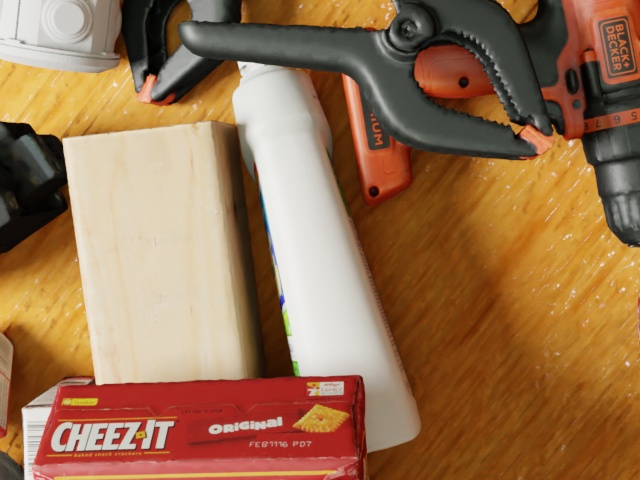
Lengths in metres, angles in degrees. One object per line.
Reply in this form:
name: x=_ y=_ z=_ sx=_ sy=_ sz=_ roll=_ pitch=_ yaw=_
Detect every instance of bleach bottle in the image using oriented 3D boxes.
bleach bottle: x=-0.004 y=0.001 z=0.642 sx=0.068 sy=0.102 sz=0.251 roll=-15 pitch=85 yaw=-2

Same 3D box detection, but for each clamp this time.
clamp: x=-0.067 y=-0.162 z=0.642 sx=0.120 sy=0.039 sz=0.171 roll=14 pitch=99 yaw=29
clamp: x=0.049 y=-0.124 z=0.593 sx=0.210 sy=0.036 sz=0.164 roll=33 pitch=89 yaw=1

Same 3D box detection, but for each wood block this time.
wood block: x=-0.087 y=0.037 z=0.643 sx=0.090 sy=0.091 sz=0.206 roll=-6 pitch=94 yaw=4

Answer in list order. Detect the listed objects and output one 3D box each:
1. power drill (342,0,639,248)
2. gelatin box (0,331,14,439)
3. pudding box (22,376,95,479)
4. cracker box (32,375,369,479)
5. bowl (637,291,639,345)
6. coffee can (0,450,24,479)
power drill: x=0.111 y=-0.073 z=0.641 sx=0.187 sy=0.057 sz=0.184 roll=-11 pitch=90 yaw=1
gelatin box: x=-0.230 y=0.099 z=0.658 sx=0.073 sy=0.089 sz=0.030 roll=-26 pitch=125 yaw=5
pudding box: x=-0.152 y=0.147 z=0.656 sx=0.039 sy=0.090 sz=0.113 roll=2 pitch=94 yaw=1
cracker box: x=-0.052 y=0.179 z=0.585 sx=0.164 sy=0.072 sz=0.214 roll=-3 pitch=122 yaw=4
bowl: x=0.257 y=0.032 z=0.633 sx=0.162 sy=0.055 sz=0.162 roll=-1 pitch=100 yaw=-4
coffee can: x=-0.252 y=0.201 z=0.660 sx=0.140 sy=0.103 sz=0.103 roll=-22 pitch=93 yaw=5
